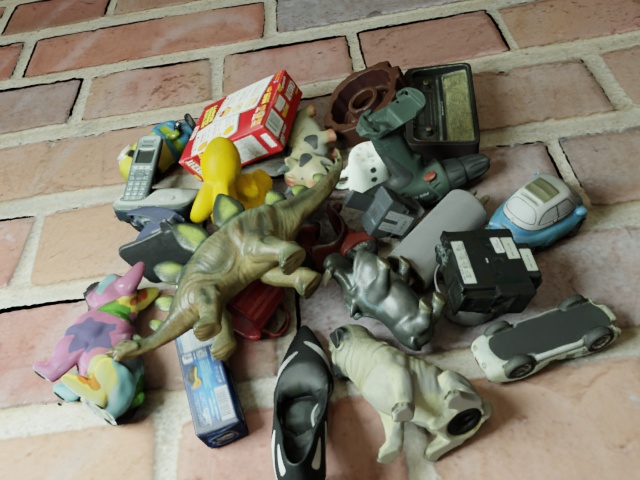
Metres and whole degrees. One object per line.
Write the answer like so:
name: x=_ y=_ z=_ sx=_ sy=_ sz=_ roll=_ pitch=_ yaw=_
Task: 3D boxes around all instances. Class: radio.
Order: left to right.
radio: x=0.225 y=-0.236 z=1.019 sx=0.131 sy=0.073 sz=0.230 roll=-1 pitch=52 yaw=9

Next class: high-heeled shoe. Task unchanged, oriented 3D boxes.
high-heeled shoe: x=-0.027 y=0.198 z=0.687 sx=0.086 sy=0.145 sz=0.249 roll=-8 pitch=54 yaw=2

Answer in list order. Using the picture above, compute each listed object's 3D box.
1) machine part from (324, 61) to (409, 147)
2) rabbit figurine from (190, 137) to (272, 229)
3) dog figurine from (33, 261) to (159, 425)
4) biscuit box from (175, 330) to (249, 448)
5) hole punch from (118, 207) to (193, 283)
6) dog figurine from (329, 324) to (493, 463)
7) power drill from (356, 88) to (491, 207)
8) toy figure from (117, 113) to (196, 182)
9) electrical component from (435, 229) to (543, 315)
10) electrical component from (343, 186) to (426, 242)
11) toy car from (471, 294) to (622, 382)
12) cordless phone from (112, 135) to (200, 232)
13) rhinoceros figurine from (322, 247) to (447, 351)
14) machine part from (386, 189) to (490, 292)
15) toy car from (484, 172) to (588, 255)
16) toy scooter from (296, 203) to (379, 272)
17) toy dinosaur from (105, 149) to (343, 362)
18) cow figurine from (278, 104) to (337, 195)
machine part: x=0.090 y=-0.258 z=1.032 sx=0.179 sy=0.056 sz=0.179 roll=-25 pitch=44 yaw=27
rabbit figurine: x=-0.165 y=-0.090 z=0.915 sx=0.122 sy=0.173 sz=0.162 roll=9 pitch=51 yaw=11
dog figurine: x=-0.301 y=0.142 z=0.805 sx=0.192 sy=0.108 sz=0.219 roll=16 pitch=55 yaw=22
biscuit box: x=-0.161 y=0.189 z=0.770 sx=0.059 sy=0.062 sz=0.203 roll=-21 pitch=53 yaw=-7
hole punch: x=-0.256 y=-0.002 z=0.894 sx=0.116 sy=0.142 sz=0.092 roll=-18 pitch=47 yaw=11
dog figurine: x=0.114 y=0.179 z=0.718 sx=0.172 sy=0.121 sz=0.191 roll=10 pitch=27 yaw=-24
power drill: x=0.159 y=-0.141 z=0.879 sx=0.232 sy=0.207 sz=0.086 roll=-28 pitch=46 yaw=3
toy figure: x=-0.317 y=-0.177 z=1.066 sx=0.180 sy=0.082 sz=0.089 roll=-38 pitch=54 yaw=-21
electrical component: x=0.239 y=0.044 z=0.754 sx=0.134 sy=0.058 sz=0.115 roll=0 pitch=54 yaw=-8
electrical component: x=0.099 y=-0.045 z=0.853 sx=0.119 sy=0.074 sz=0.048 roll=17 pitch=29 yaw=-33
toy car: x=0.309 y=0.134 z=0.736 sx=0.202 sy=0.056 sz=0.074 roll=-18 pitch=46 yaw=-5
cordless phone: x=-0.283 y=-0.109 z=0.976 sx=0.147 sy=0.088 sz=0.184 roll=0 pitch=67 yaw=10
rhinoceros figurine: x=0.087 y=0.076 z=0.768 sx=0.190 sy=0.112 sz=0.073 roll=39 pitch=26 yaw=23
machine part: x=0.184 y=-0.001 z=0.846 sx=0.079 sy=0.079 sz=0.243 roll=35 pitch=67 yaw=30
toy car: x=0.341 y=-0.052 z=0.842 sx=0.162 sy=0.102 sz=0.109 roll=-28 pitch=52 yaw=-14
toy scooter: x=-0.002 y=-0.003 z=0.882 sx=0.184 sy=0.075 sz=0.135 roll=-10 pitch=51 yaw=-2
toy dinosaur: x=-0.097 y=0.010 z=0.762 sx=0.471 sy=0.104 sz=0.199 roll=-36 pitch=53 yaw=-27
cow figurine: x=-0.031 y=-0.163 z=1.002 sx=0.127 sy=0.085 sz=0.195 roll=-24 pitch=49 yaw=-6
